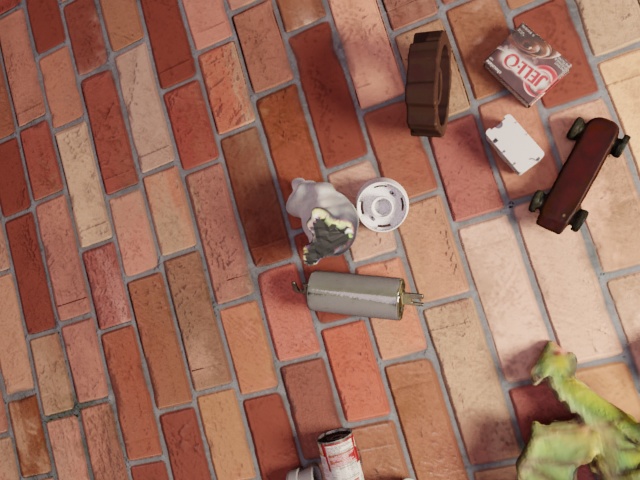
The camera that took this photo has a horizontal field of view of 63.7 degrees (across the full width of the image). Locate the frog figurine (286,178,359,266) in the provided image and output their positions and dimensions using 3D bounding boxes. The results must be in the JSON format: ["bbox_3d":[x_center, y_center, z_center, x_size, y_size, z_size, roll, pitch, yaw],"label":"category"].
[{"bbox_3d":[0.003,-0.048,0.945,0.123,0.134,0.163,-14,36,-2],"label":"frog figurine"}]

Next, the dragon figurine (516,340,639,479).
[{"bbox_3d":[0.426,0.357,0.778,0.241,0.416,0.121,-13,-18,21],"label":"dragon figurine"}]
